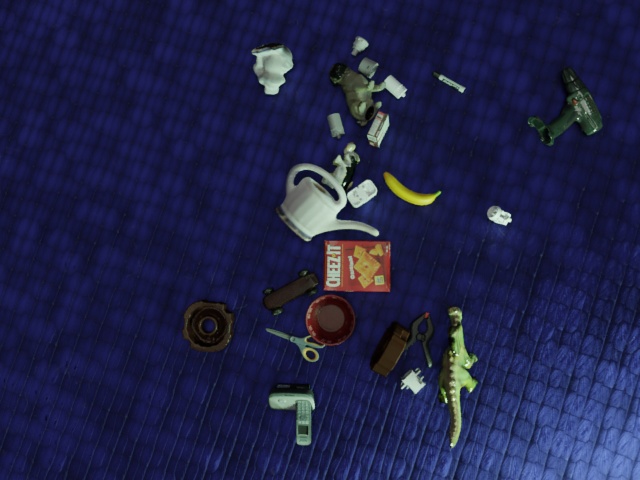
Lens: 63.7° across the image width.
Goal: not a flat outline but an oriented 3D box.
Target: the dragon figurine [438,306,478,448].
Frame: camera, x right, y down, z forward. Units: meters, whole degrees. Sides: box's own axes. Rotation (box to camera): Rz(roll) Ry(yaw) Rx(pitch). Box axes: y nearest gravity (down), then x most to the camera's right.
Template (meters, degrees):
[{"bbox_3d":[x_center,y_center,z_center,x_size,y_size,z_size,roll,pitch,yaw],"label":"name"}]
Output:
[{"bbox_3d":[0.389,0.360,1.510,0.122,0.420,0.238,-6,125,20],"label":"dragon figurine"}]

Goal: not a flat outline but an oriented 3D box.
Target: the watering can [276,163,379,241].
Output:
[{"bbox_3d":[0.005,-0.083,1.652,0.349,0.105,0.222,47,108,7],"label":"watering can"}]

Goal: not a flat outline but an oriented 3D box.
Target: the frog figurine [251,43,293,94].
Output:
[{"bbox_3d":[-0.156,-0.583,1.752,0.137,0.125,0.156,-14,121,-4],"label":"frog figurine"}]
